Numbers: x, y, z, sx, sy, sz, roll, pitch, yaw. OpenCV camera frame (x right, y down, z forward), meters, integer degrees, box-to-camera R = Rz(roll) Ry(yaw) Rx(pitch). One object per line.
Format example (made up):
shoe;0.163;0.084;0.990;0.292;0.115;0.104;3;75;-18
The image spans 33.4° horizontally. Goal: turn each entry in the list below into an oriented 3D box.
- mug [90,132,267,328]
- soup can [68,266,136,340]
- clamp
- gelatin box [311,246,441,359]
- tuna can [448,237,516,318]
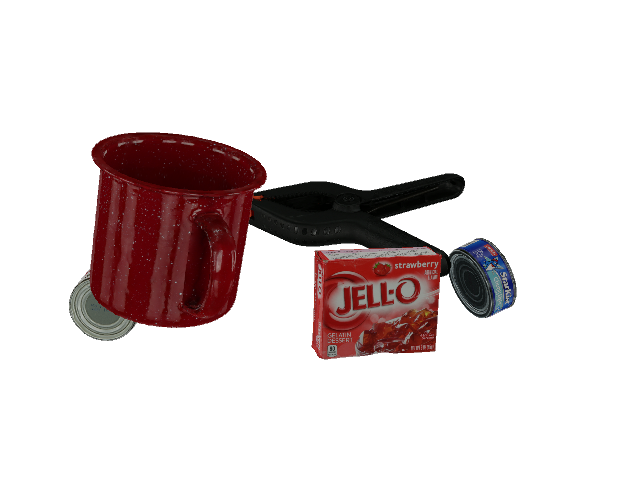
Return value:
mug;-0.075;-0.001;0.570;0.093;0.081;0.117;-4;26;-33
soup can;-0.199;0.048;1.044;0.068;0.068;0.102;0;20;6
clamp;0.034;-0.027;0.994;0.210;0.036;0.164;8;31;16
gelatin box;0.039;0.044;0.760;0.089;0.073;0.030;-2;14;-15
tuna can;0.179;0.042;1.190;0.033;0.086;0.086;-23;8;-20
